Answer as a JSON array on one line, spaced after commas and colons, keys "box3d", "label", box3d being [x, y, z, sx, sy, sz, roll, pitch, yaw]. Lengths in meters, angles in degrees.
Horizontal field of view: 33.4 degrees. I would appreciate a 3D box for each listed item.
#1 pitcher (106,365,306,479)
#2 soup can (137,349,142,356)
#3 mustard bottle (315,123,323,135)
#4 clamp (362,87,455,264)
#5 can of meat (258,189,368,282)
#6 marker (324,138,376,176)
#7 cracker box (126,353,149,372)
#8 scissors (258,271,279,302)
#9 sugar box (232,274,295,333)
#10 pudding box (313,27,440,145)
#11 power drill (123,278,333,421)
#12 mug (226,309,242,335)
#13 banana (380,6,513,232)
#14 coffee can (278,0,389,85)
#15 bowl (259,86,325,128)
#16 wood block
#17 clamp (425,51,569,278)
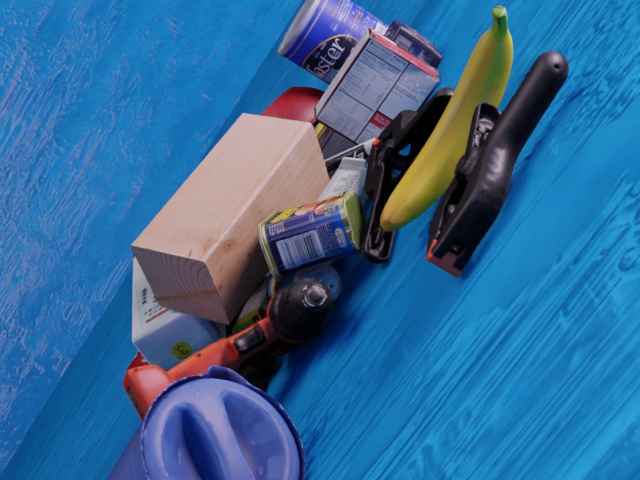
[{"box3d": [-0.121, 0.228, 0.874, 0.149, 0.145, 0.243, -34, -12, -43], "label": "pitcher"}, {"box3d": [-0.162, 0.132, 1.294, 0.069, 0.102, 0.068, -55, 13, 19], "label": "soup can"}, {"box3d": [0.001, -0.106, 1.319, 0.096, 0.058, 0.192, -53, 7, -33], "label": "mustard bottle"}, {"box3d": [0.070, -0.065, 1.001, 0.164, 0.036, 0.210, -65, 9, 4], "label": "clamp"}, {"box3d": [-0.003, -0.007, 0.993, 0.084, 0.057, 0.102, -17, 7, 13], "label": "can of meat"}, {"box3d": [0.037, -0.090, 1.136, 0.121, 0.020, 0.020, -22, 32, 31], "label": "marker"}, {"box3d": [-0.184, 0.108, 1.513, 0.213, 0.072, 0.164, -62, 13, -18], "label": "cracker box"}, {"box3d": [-0.007, 0.001, 1.107, 0.201, 0.096, 0.016, -37, -28, -20], "label": "scissors"}, {"box3d": [-0.030, 0.028, 1.160, 0.093, 0.048, 0.176, -38, 21, 58], "label": "sugar box"}, {"box3d": [0.059, -0.154, 1.132, 0.114, 0.090, 0.039, -54, 14, 22], "label": "pudding box"}, {"box3d": [-0.081, 0.101, 0.957, 0.187, 0.057, 0.185, -26, -10, -18], "label": "power drill"}, {"box3d": [-0.118, 0.117, 1.217, 0.117, 0.093, 0.081, -8, 41, 42], "label": "mug"}, {"box3d": [0.108, -0.094, 0.869, 0.037, 0.069, 0.198, 34, 104, 36], "label": "banana"}, {"box3d": [0.034, -0.234, 1.301, 0.103, 0.140, 0.103, -55, 13, 19], "label": "coffee can"}, {"box3d": [-0.047, -0.141, 1.338, 0.162, 0.055, 0.162, -44, 2, 2], "label": "bowl"}, {"box3d": [-0.083, -0.026, 1.068, 0.205, 0.091, 0.090, -55, -37, -34], "label": "wood block"}, {"box3d": [0.118, -0.052, 0.782, 0.171, 0.039, 0.120, -60, 3, -11], "label": "clamp"}]
